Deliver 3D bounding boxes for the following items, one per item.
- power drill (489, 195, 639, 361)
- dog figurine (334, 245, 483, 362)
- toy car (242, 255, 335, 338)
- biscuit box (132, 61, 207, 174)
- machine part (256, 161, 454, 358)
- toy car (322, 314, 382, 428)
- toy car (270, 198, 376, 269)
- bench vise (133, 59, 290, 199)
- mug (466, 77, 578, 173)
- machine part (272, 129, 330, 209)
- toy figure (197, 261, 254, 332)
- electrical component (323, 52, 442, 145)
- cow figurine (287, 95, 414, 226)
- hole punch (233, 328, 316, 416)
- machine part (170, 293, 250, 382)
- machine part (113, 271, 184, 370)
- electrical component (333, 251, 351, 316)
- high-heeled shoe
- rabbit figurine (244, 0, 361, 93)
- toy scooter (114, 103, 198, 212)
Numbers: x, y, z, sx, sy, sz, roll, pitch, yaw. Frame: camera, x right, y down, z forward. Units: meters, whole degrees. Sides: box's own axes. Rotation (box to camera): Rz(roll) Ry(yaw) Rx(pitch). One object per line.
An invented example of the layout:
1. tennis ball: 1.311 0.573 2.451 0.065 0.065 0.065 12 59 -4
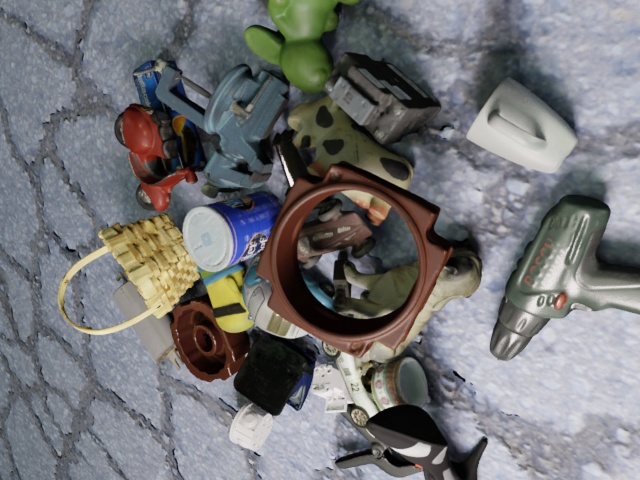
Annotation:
1. power drill: 0.318 0.076 0.612 0.208 0.086 0.231 26 115 36
2. dog figurine: 0.135 0.095 0.741 0.191 0.121 0.172 -9 132 21
3. toy car: -0.057 0.104 0.846 0.162 0.103 0.109 27 123 1
4. biscuit box: -0.266 -0.212 0.952 0.059 0.063 0.202 -13 96 37
5. machine part: 0.039 0.022 0.647 0.202 0.087 0.201 28 103 13
6. toy car: 0.065 0.202 0.827 0.056 0.073 0.201 -21 91 42
7. toy car: -0.002 -0.002 0.786 0.089 0.053 0.202 51 150 -17
8. bench vise: -0.166 -0.190 0.838 0.241 0.129 0.223 34 115 3
9. mug: 0.230 -0.122 0.598 0.107 0.109 0.080 33 110 9
10. machine part: -0.032 -0.101 0.811 0.084 0.039 0.138 7 132 39
11. toy figure: -0.167 0.075 0.951 0.089 0.082 0.180 -30 87 22
12. electrical component: 0.073 -0.178 0.672 0.115 0.134 0.058 46 124 19
13. cow figurine: 0.039 -0.123 0.734 0.195 0.085 0.127 36 78 8
14. hole punch: -0.070 0.232 0.939 0.142 0.092 0.115 27 88 30
15. machine part: -0.212 0.187 1.036 0.180 0.056 0.179 12 112 33
16. machine part: -0.355 0.164 1.118 0.243 0.079 0.079 52 126 13
17. electrical component: 0.035 0.065 0.817 0.021 0.094 0.063 -4 138 9
18. high-heeled shoe: 0.133 0.316 0.739 0.145 0.248 0.086 -62 27 10
19. rabbit figurine: -0.031 -0.284 0.723 0.159 0.121 0.170 9 105 41
20. toy scooter: -0.262 -0.138 0.886 0.135 0.075 0.183 -1 106 34
